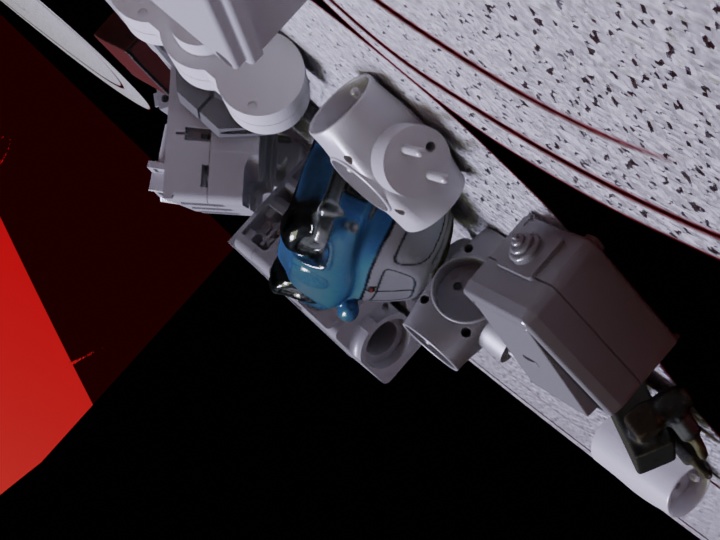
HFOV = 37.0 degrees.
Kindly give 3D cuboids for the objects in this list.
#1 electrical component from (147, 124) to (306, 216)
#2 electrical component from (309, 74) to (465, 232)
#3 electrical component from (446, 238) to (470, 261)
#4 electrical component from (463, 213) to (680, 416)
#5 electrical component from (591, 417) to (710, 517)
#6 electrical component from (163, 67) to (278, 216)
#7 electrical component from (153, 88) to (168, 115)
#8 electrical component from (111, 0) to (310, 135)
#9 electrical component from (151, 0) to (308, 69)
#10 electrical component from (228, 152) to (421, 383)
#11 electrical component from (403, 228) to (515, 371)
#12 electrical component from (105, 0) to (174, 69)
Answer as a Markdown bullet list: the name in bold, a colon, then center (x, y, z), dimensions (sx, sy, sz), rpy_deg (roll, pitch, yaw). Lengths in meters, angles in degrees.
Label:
- **electrical component**: center (-0.108, -0.083, 0.907), dimensions (0.121, 0.063, 0.078), rpy_deg (9, 172, 4)
- **electrical component**: center (0.021, -0.057, 0.549), dimensions (0.077, 0.044, 0.079), rpy_deg (44, 174, -23)
- **electrical component**: center (0.091, 0.025, 0.707), dimensions (0.077, 0.044, 0.079), rpy_deg (39, 174, 30)
- **electrical component**: center (0.098, 0.020, 0.532), dimensions (0.096, 0.061, 0.062), rpy_deg (44, 174, -27)
- **electrical component**: center (0.221, 0.150, 0.796), dimensions (0.077, 0.044, 0.079), rpy_deg (35, 172, 48)
- **electrical component**: center (-0.097, -0.089, 0.784), dimensions (0.062, 0.089, 0.150), rpy_deg (4, 180, 0)
- **electrical component**: center (-0.138, -0.148, 0.903), dimensions (0.055, 0.066, 0.048), rpy_deg (33, -135, -69)
- **electrical component**: center (-0.090, -0.140, 0.622), dimensions (0.138, 0.052, 0.073), rpy_deg (41, 174, 8)
- **electrical component**: center (-0.076, -0.148, 0.435), dimensions (0.109, 0.056, 0.108), rpy_deg (41, 175, 8)
- **electrical component**: center (0.000, 0.000, 0.827), dimensions (0.060, 0.105, 0.186), rpy_deg (36, 173, 42)
- **electrical component**: center (0.080, 0.028, 0.637), dimensions (0.079, 0.077, 0.044), rpy_deg (39, 174, 21)
- **electrical component**: center (-0.139, -0.177, 0.735), dimensions (0.064, 0.042, 0.081), rpy_deg (43, 175, 28)
